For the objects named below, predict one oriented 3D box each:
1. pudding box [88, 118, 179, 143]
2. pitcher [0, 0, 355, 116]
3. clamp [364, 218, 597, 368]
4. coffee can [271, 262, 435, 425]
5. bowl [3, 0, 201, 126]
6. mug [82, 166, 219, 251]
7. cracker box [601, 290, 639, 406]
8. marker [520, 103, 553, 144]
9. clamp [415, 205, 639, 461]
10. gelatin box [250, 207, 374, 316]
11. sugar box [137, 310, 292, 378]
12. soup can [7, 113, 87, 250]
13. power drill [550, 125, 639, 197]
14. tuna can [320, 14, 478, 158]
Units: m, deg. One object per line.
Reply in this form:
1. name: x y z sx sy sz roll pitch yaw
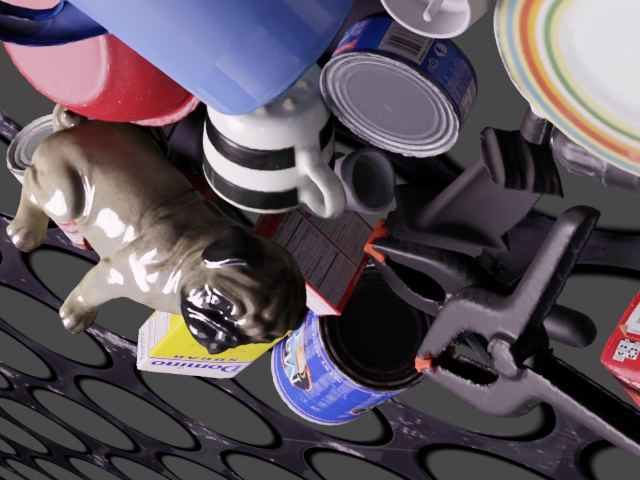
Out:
1. pudding box: -0.153 -0.122 0.738 0.090 0.039 0.113 14 150 29
2. pitcher: -0.105 -0.163 0.504 0.242 0.145 0.149 39 153 -26
3. clamp: 0.106 0.048 0.787 0.171 0.039 0.120 32 144 5
4. coffee can: 0.027 0.088 0.869 0.103 0.102 0.140 31 154 -5
5. bowl: -0.139 -0.131 0.626 0.162 0.055 0.162 22 131 27
6. mug: -0.134 -0.012 0.854 0.081 0.093 0.117 20 126 7
7. cracker box: 0.299 0.127 0.668 0.213 0.072 0.164 45 163 -30
8. marker: 0.121 -0.087 0.548 0.020 0.020 0.121 23 154 12
9. clamp: 0.131 0.061 0.695 0.210 0.036 0.164 -4 105 56
10. gelatin box: -0.005 0.001 0.775 0.089 0.073 0.030 43 151 -28
11. sugar box: -0.089 0.074 0.898 0.093 0.048 0.176 9 154 -20
12. soup can: -0.207 -0.049 0.895 0.069 0.068 0.102 11 149 33
13. power drill: 0.188 -0.069 0.474 0.185 0.057 0.187 18 154 25
14. tuna can: 0.045 -0.087 0.608 0.086 0.033 0.086 23 154 12
